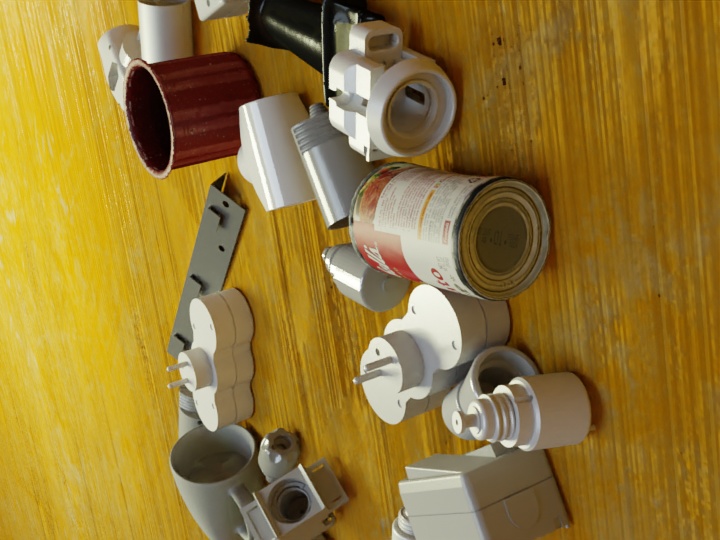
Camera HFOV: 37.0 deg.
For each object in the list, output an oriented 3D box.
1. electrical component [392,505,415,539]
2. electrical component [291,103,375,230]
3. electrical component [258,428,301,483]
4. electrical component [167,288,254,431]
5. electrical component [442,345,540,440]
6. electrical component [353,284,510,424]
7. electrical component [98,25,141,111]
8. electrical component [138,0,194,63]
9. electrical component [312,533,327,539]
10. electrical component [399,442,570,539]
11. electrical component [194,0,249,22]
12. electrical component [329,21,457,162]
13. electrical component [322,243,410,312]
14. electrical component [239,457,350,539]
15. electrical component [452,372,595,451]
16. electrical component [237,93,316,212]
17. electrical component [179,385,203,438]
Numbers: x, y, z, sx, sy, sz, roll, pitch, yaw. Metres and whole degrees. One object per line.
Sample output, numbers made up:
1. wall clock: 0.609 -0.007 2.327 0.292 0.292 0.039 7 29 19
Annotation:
1. electrical component: 0.040 0.180 0.754 0.035 0.035 0.061 32 128 50
2. electrical component: -0.015 -0.072 0.710 0.043 0.043 0.081 -32 76 59
3. electrical component: -0.072 0.165 0.935 0.035 0.035 0.061 55 148 29
4. electrical component: -0.139 0.087 0.969 0.052 0.074 0.138 40 136 44
5. electrical component: 0.075 0.076 0.637 0.044 0.044 0.065 64 154 16
6. electrical component: 0.030 0.055 0.666 0.052 0.074 0.138 62 149 19
7. electrical component: -0.197 -0.186 0.958 0.077 0.043 0.079 64 149 16
8. electrical component: -0.161 -0.186 0.898 0.043 0.043 0.081 37 134 46
9. electrical component: -0.059 0.231 0.936 0.077 0.043 0.079 14 116 57
10. electrical component: 0.069 0.139 0.655 0.096 0.062 0.061 -27 81 60
11. electrical component: -0.115 -0.216 0.772 0.047 0.077 0.065 -11 95 60
12. electrical component: 0.019 -0.099 0.625 0.057 0.058 0.078 38 135 50
13. electrical component: 0.000 0.000 0.724 0.078 0.040 0.040 27 127 52
14. electrical component: -0.050 0.194 0.875 0.042 0.081 0.063 57 175 29
15. electrical component: 0.088 0.078 0.583 0.040 0.078 0.040 176 90 -71
16. electrical component: -0.064 -0.083 0.786 0.079 0.044 0.077 -9 96 60
17. electrical component: -0.155 0.138 1.052 0.043 0.043 0.081 45 140 40
